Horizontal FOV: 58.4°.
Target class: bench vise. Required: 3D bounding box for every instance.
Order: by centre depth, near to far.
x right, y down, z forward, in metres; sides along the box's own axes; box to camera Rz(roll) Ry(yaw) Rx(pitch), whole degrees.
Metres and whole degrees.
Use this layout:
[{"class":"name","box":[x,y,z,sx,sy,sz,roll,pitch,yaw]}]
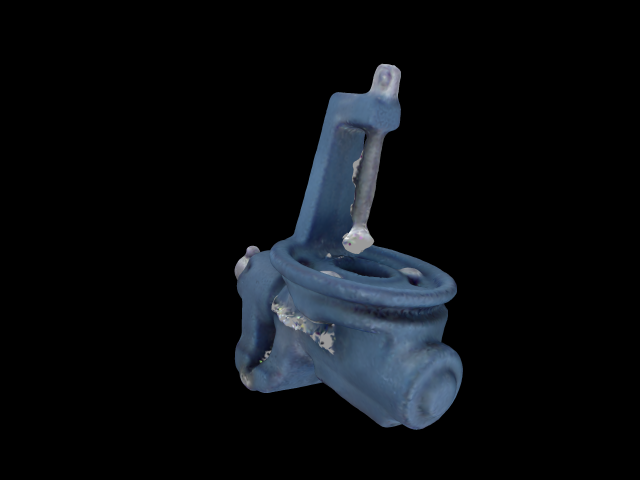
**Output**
[{"class":"bench vise","box":[-0.003,0.001,0.390,0.206,0.220,0.122,0,0,33]}]
